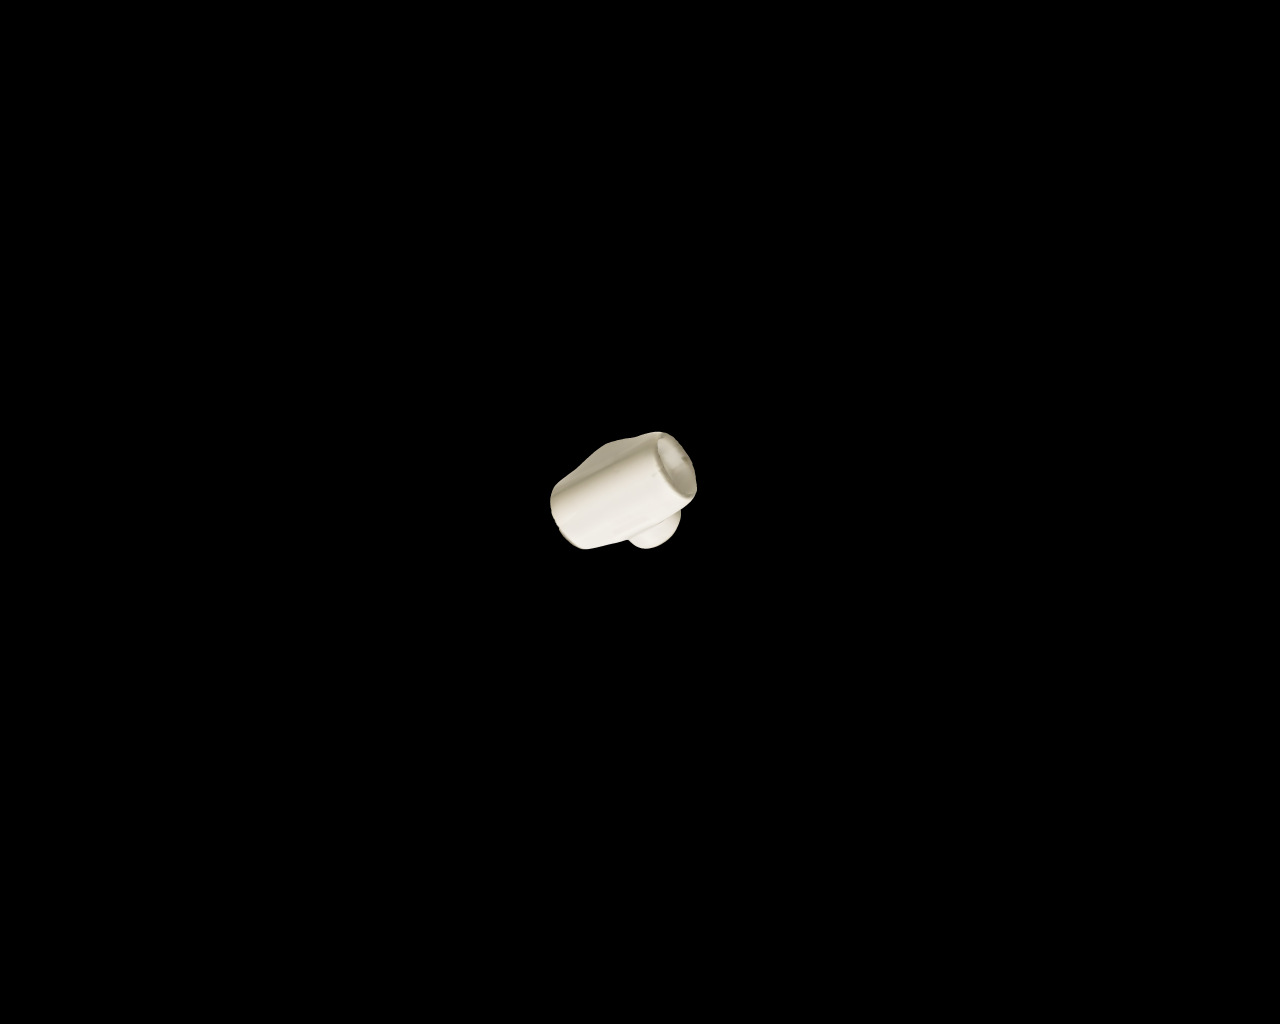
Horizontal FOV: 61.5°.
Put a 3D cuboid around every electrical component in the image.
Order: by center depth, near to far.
[{"bbox_3d":[0.001,-0.003,0.650,0.077,0.043,0.079,-26,-49,25],"label":"electrical component"}]
